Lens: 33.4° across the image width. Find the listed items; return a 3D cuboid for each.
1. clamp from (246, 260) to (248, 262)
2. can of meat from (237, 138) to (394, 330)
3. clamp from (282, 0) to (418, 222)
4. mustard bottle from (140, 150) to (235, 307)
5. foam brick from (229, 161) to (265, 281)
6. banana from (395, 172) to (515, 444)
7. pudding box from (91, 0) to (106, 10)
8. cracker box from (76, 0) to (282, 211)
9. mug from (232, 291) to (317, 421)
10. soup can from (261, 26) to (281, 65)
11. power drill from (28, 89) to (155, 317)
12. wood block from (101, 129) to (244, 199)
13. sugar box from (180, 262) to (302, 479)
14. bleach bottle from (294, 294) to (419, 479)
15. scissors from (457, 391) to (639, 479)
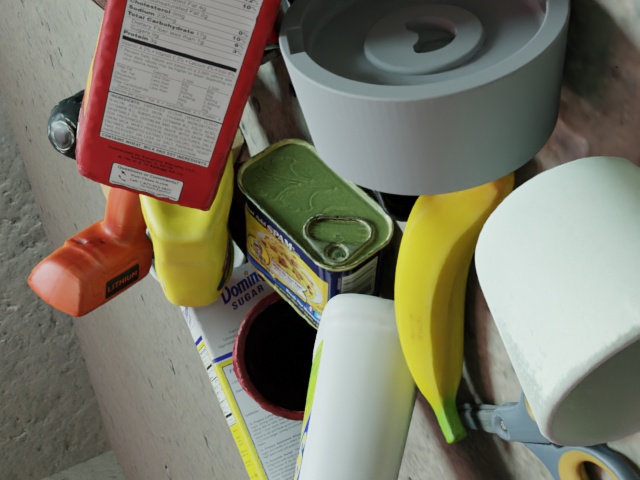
[{"bbox_3d":[-0.087,0.063,1.024,0.210,0.036,0.164,27,132,61],"label":"clamp"},{"bbox_3d":[-0.004,0.001,0.669,0.102,0.057,0.084,43,154,26],"label":"can of meat"},{"bbox_3d":[0.017,-0.104,0.546,0.171,0.039,0.120,61,158,24],"label":"clamp"},{"bbox_3d":[-0.087,-0.007,0.726,0.192,0.058,0.096,101,166,-67],"label":"mustard bottle"},{"bbox_3d":[-0.037,-0.018,0.771,0.078,0.051,0.053,50,154,46],"label":"foam brick"},{"bbox_3d":[0.067,0.019,0.543,0.070,0.037,0.198,46,151,37],"label":"banana"},{"bbox_3d":[-0.146,-0.213,0.807,0.113,0.039,0.090,19,-115,-81],"label":"pudding box"},{"bbox_3d":[-0.045,-0.143,0.449,0.214,0.072,0.164,116,165,-49],"label":"cracker box"},{"bbox_3d":[-0.010,0.090,0.774,0.117,0.093,0.081,33,168,-5],"label":"mug"},{"bbox_3d":[-0.072,-0.160,0.695,0.102,0.068,0.069,70,162,-1],"label":"soup can"},{"bbox_3d":[-0.143,-0.038,0.744,0.057,0.184,0.188,35,120,12],"label":"power drill"},{"bbox_3d":[-0.138,-0.072,0.942,0.090,0.090,0.206,66,161,10],"label":"wood block"},{"bbox_3d":[-0.037,0.105,0.838,0.176,0.093,0.048,67,161,12],"label":"sugar box"},{"bbox_3d":[0.008,0.161,0.591,0.103,0.068,0.250,99,-176,-57],"label":"bleach bottle"},{"bbox_3d":[0.110,0.110,0.546,0.096,0.016,0.202,65,162,15],"label":"scissors"}]
